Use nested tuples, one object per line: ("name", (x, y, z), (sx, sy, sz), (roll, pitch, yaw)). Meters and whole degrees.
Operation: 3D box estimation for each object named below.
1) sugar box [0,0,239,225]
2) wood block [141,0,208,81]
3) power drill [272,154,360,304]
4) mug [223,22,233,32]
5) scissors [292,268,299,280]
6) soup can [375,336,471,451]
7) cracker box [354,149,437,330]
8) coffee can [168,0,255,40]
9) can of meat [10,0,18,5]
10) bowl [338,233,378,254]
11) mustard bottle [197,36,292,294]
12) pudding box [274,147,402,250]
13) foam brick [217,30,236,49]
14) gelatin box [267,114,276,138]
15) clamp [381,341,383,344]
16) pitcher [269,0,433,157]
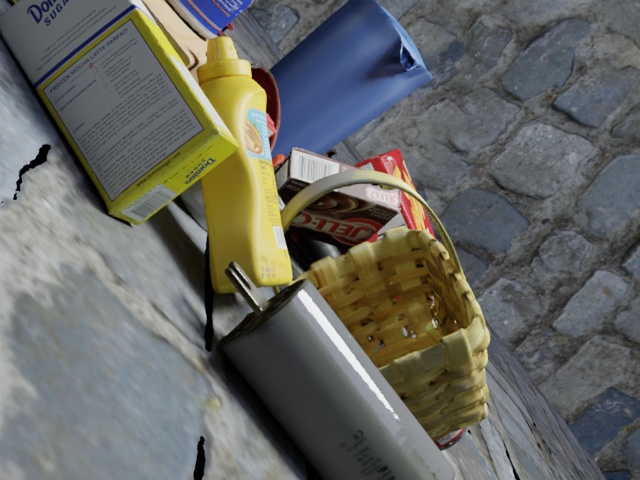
("sugar box", (-0.140, -0.107, 0.728), (0.176, 0.093, 0.048), (57, 8, 21))
("wood block", (-0.149, -0.153, 0.881), (0.090, 0.091, 0.206), (52, 9, -5))
("power drill", (-0.007, 0.001, 1.109), (0.187, 0.057, 0.184), (52, -3, -2))
("mug", (-0.160, -0.260, 1.289), (0.093, 0.081, 0.117), (42, 14, -55))
("scissors", (-0.047, 0.013, 1.016), (0.201, 0.016, 0.096), (52, 10, -8))
("soup can", (0.096, 0.152, 1.052), (0.102, 0.068, 0.068), (49, 9, -25))
("cracker box", (0.106, -0.006, 1.359), (0.214, 0.072, 0.164), (65, 13, -2))
("coffee can", (-0.073, -0.254, 0.904), (0.103, 0.140, 0.103), (50, 10, -12))
("can of meat", (-0.231, -0.227, 0.853), (0.102, 0.057, 0.084), (51, 11, -9))
("bowl", (0.014, -0.035, 1.196), (0.162, 0.055, 0.162), (43, -19, 19))
("mustard bottle", (-0.062, -0.057, 0.801), (0.096, 0.058, 0.191), (8, 74, -78))
("pudding box", (0.006, -0.035, 0.982), (0.113, 0.090, 0.039), (19, 57, -18))
("foam brick", (-0.145, -0.218, 1.222), (0.051, 0.078, 0.053), (52, 6, 0))
("gelatin box", (-0.093, -0.096, 0.954), (0.030, 0.089, 0.073), (58, 10, 32))
("clamp", (0.073, 0.096, 1.271), (0.164, 0.036, 0.210), (47, 9, -47))
("pitcher", (-0.002, -0.174, 1.250), (0.145, 0.243, 0.149), (55, 8, 15))
